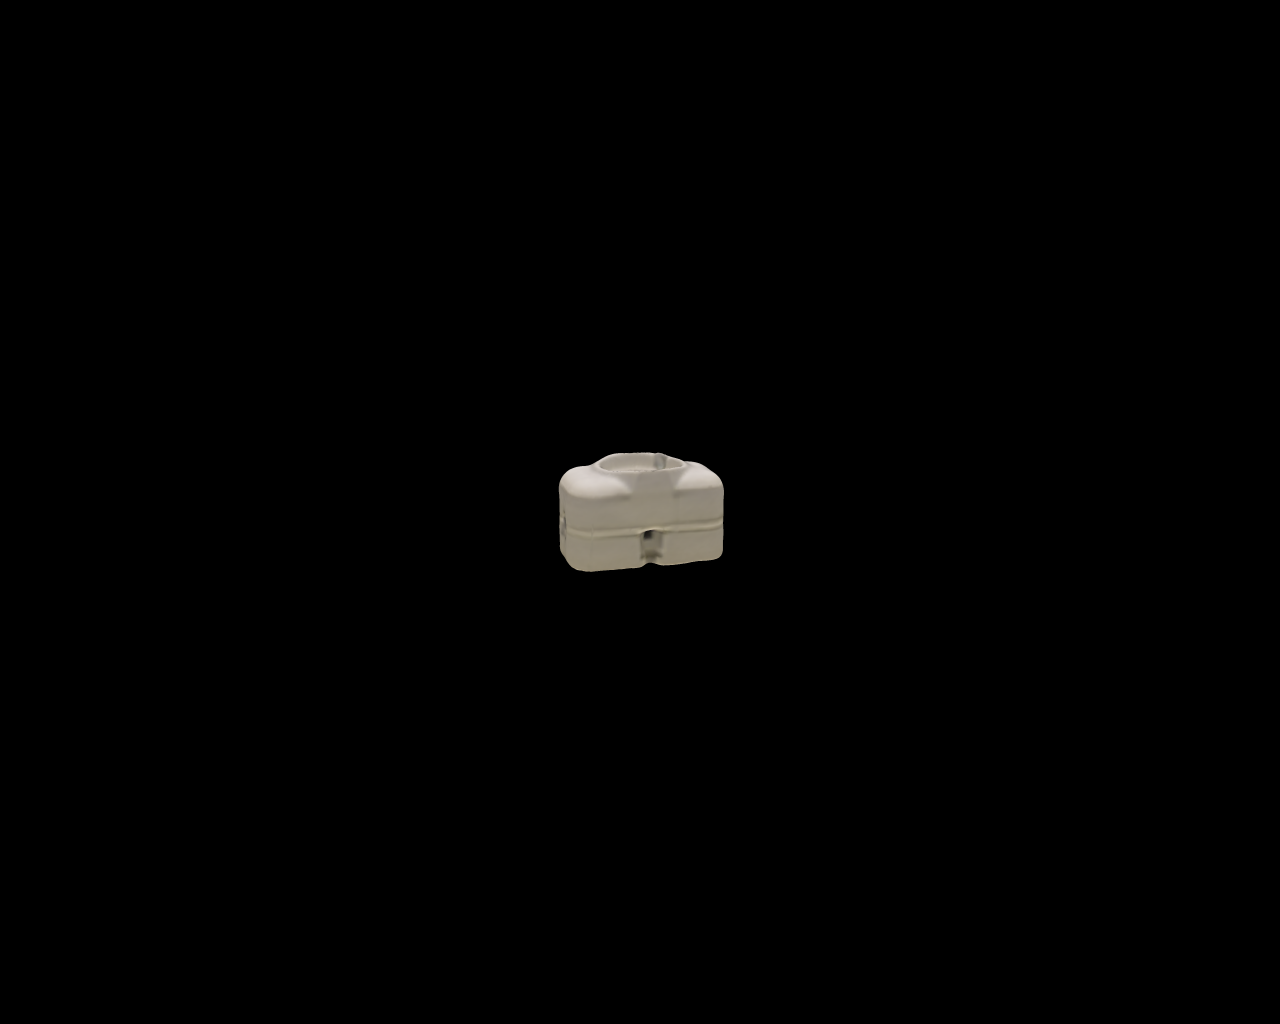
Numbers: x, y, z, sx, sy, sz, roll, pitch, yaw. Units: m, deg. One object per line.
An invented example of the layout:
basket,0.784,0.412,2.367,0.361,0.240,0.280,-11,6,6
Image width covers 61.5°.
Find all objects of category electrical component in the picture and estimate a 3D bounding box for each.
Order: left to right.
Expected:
electrical component,0.001,-0.003,0.650,0.095,0.059,0.054,-4,16,-14
